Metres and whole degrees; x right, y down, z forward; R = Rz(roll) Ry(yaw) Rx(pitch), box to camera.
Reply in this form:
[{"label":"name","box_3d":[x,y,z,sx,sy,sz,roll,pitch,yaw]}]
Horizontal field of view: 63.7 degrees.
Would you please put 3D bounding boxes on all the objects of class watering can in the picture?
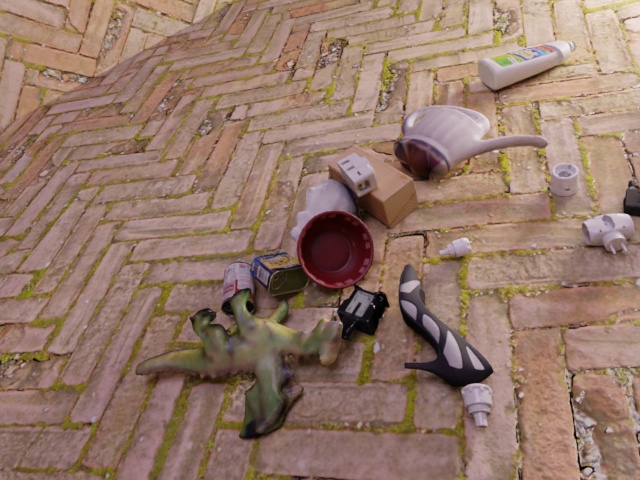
[{"label":"watering can","box_3d":[0.323,-0.228,1.204,0.227,0.102,0.351,-43,48,-20]}]

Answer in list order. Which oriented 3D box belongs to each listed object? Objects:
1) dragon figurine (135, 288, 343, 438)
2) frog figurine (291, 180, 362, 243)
[{"label":"dragon figurine","box_3d":[-0.142,0.237,0.940,0.409,0.120,0.248,-30,51,4]},{"label":"frog figurine","box_3d":[0.003,-0.058,1.151,0.160,0.120,0.139,-23,74,-15]}]
